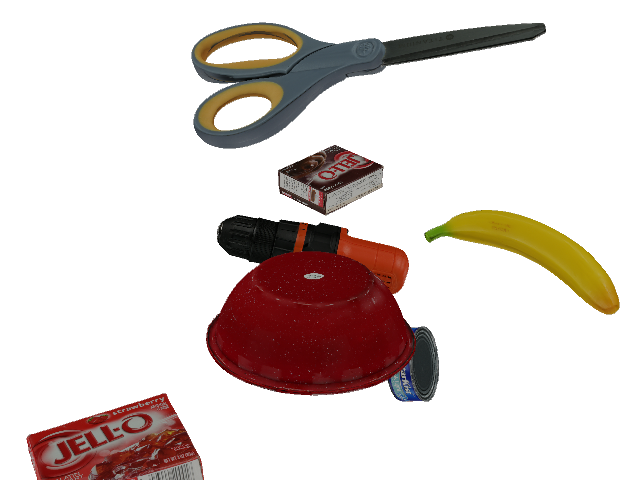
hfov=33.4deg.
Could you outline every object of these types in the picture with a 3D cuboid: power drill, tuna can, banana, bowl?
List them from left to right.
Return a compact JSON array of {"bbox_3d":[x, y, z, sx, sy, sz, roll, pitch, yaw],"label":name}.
[{"bbox_3d":[-0.020,0.061,1.055,0.184,0.188,0.057,14,43,0],"label":"power drill"},{"bbox_3d":[-0.006,0.051,0.810,0.162,0.055,0.162,2,24,-1],"label":"bowl"},{"bbox_3d":[0.106,0.142,1.225,0.034,0.086,0.086,-5,-2,26],"label":"tuna can"},{"bbox_3d":[0.201,0.012,1.020,0.198,0.069,0.037,22,-26,27],"label":"banana"}]

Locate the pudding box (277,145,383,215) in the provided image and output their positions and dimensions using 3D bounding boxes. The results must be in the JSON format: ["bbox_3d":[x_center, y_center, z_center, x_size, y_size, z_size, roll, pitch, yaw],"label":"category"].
[{"bbox_3d":[0.014,-0.081,1.407,0.090,0.039,0.113,26,42,37],"label":"pudding box"}]

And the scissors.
[{"bbox_3d":[0.013,-0.086,0.583,0.202,0.096,0.016,7,-31,24],"label":"scissors"}]

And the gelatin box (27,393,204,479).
[{"bbox_3d":[-0.121,0.130,0.625,0.089,0.030,0.073,-15,27,-18],"label":"gelatin box"}]
